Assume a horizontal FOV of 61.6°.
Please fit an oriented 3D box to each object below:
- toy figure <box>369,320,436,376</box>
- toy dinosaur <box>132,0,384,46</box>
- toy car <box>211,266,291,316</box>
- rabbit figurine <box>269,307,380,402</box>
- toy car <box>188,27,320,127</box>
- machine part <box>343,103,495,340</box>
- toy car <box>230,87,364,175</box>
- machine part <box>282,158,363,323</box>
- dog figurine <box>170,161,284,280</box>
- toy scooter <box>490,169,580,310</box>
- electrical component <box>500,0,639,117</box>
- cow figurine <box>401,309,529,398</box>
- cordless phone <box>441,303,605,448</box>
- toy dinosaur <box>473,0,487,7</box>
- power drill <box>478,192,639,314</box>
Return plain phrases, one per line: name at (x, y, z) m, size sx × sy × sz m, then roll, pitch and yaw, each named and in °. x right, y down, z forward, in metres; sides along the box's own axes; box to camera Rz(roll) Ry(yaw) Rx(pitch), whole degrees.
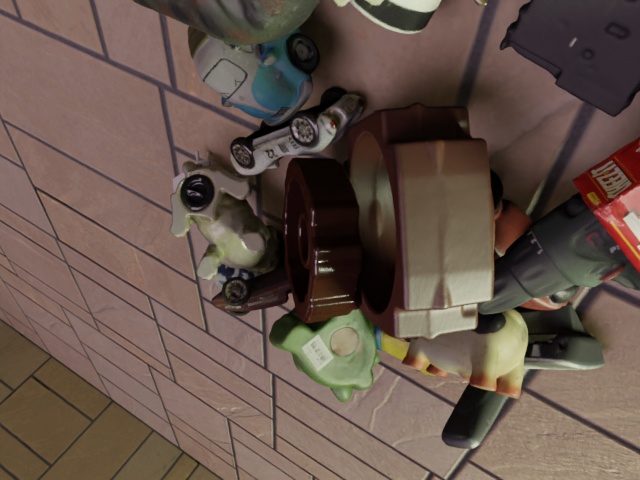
toy figure at (0.110, 0.127, 0.760) m, size 0.180 × 0.082 × 0.089 m, roll 13°, pitch 134°, yaw 31°
toy dinosaur at (-0.048, -0.210, 0.376) m, size 0.405 × 0.131 × 0.192 m, roll -16°, pitch 99°, yaw 61°
toy car at (-0.050, 0.061, 0.749) m, size 0.089 × 0.202 × 0.053 m, roll 113°, pitch 135°, yaw -72°
rabbit figurine at (0.013, 0.130, 0.723) m, size 0.159 × 0.121 × 0.170 m, roll 47°, pitch 168°, yaw -12°
toy car at (-0.076, -0.196, 0.530) m, size 0.109 × 0.103 × 0.161 m, roll -20°, pitch 86°, yaw 52°
machine part at (0.085, -0.019, 0.512) m, size 0.201 × 0.087 × 0.201 m, roll -159°, pitch 63°, yaw -80°
toy car at (-0.033, -0.122, 0.628) m, size 0.202 × 0.073 × 0.056 m, roll -8°, pitch 119°, yaw 47°
machine part at (-0.001, -0.002, 0.589) m, size 0.056 × 0.179 × 0.179 m, roll -5°, pitch 143°, yaw -14°
dog figurine at (-0.117, -0.026, 0.769) m, size 0.121 × 0.190 × 0.172 m, roll -17°, pitch 85°, yaw 11°
toy scooter at (0.178, 0.009, 0.578) m, size 0.184 × 0.075 × 0.135 m, roll 46°, pitch 148°, yaw -6°
electrical component at (0.214, -0.159, 0.379) m, size 0.134 × 0.058 × 0.114 m, roll 33°, pitch 146°, yaw 11°
cow figurine at (0.147, 0.094, 0.619) m, size 0.085 × 0.127 × 0.195 m, roll 26°, pitch 168°, yaw -32°
cordless phone at (0.221, 0.161, 0.606) m, size 0.147 × 0.184 × 0.088 m, roll -12°, pitch 116°, yaw 48°
toy dinosaur at (0.142, -0.329, 0.191) m, size 0.199 × 0.105 × 0.471 m, roll 43°, pitch 143°, yaw 10°
power drill at (0.277, 0.038, 0.469) m, size 0.207 × 0.086 × 0.232 m, roll 40°, pitch 118°, yaw -2°
